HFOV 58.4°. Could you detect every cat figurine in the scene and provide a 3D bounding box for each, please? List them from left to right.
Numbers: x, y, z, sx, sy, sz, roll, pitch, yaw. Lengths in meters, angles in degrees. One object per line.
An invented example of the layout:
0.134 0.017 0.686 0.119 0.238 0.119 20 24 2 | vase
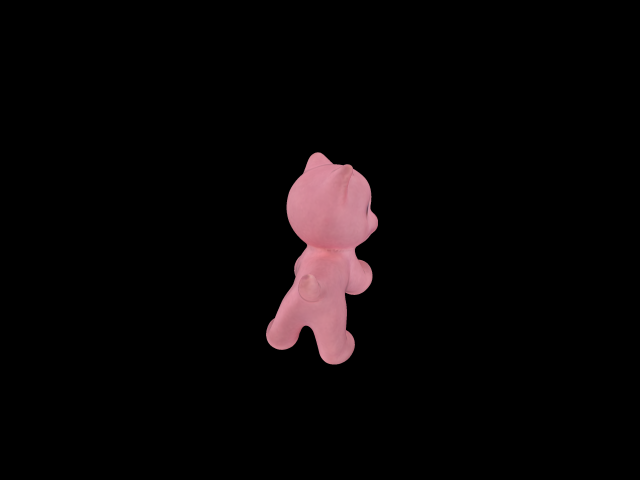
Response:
0.004 0.001 0.400 0.067 0.118 0.128 9 46 9 | cat figurine
